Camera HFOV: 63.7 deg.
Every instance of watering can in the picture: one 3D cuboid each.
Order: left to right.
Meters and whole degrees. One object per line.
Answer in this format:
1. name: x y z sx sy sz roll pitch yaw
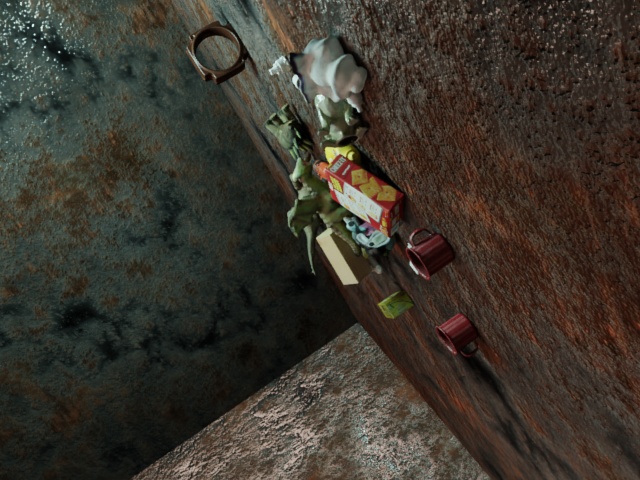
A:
1. watering can: 0.118 -0.014 1.973 0.104 0.348 0.223 -31 -3 -9

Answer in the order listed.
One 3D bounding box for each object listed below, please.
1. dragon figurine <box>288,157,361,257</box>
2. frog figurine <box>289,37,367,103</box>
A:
1. dragon figurine: 0.005 -0.087 1.736 0.244 0.404 0.123 -19 21 -13
2. frog figurine: 0.033 -0.361 1.091 0.159 0.135 0.124 3 21 32
